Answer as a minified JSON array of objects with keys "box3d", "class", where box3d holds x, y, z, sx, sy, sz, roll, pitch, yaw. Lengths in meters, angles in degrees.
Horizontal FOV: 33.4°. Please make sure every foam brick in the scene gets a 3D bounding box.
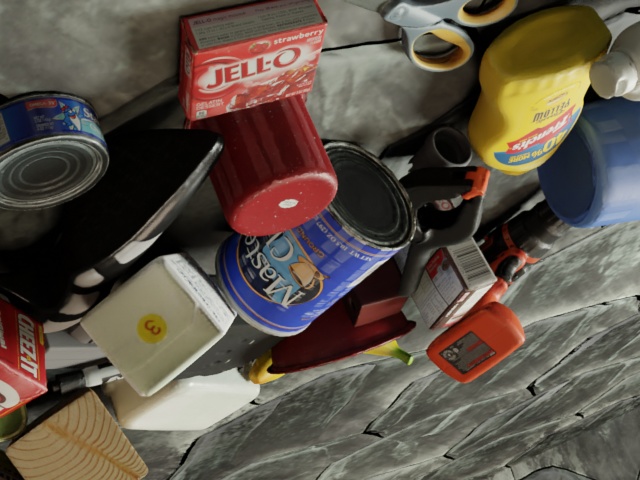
[{"box3d":[0.044,0.035,1.024,0.051,0.078,0.053,-17,157,-17],"class":"foam brick"}]

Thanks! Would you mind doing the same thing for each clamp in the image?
[{"box3d":[0.071,-0.019,0.910,0.120,0.039,0.172,26,138,-16],"class":"clamp"}]

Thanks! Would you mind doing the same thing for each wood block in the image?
[{"box3d":[-0.229,0.199,1.006,0.090,0.091,0.206,-35,-178,-15],"class":"wood block"}]

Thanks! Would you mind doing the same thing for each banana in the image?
[{"box3d":[0.006,0.121,1.196,0.197,0.070,0.037,-6,119,-22],"class":"banana"}]

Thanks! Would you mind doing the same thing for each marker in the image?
[{"box3d":[-0.177,0.113,0.940,0.120,0.020,0.020,-13,155,-24],"class":"marker"}]

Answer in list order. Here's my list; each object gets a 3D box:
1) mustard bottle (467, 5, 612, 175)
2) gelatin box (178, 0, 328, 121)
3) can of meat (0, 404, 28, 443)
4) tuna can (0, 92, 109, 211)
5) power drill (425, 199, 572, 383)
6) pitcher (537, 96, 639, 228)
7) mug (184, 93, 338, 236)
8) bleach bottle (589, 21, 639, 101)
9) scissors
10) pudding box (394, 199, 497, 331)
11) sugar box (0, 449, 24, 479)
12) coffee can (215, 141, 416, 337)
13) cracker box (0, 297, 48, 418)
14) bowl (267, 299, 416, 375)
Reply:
[{"box3d":[0.166,-0.105,0.856,0.096,0.058,0.192,-26,158,-11],"class":"mustard bottle"},{"box3d":[-0.045,-0.115,0.675,0.089,0.030,0.073,-16,156,-17],"class":"gelatin box"},{"box3d":[-0.311,0.155,0.921,0.101,0.057,0.084,-11,176,-32],"class":"can of meat"},{"box3d":[-0.179,-0.055,0.678,0.086,0.034,0.086,-20,157,-9],"class":"tuna can"},{"box3d":[0.186,0.046,1.085,0.185,0.057,0.187,-46,-172,40],"class":"power drill"},{"box3d":[0.325,-0.093,0.964,0.242,0.149,0.145,-11,170,-19],"class":"pitcher"},{"box3d":[-0.041,-0.050,0.753,0.093,0.081,0.117,-13,155,-23],"class":"mug"},{"box3d":[0.306,-0.166,0.786,0.250,0.068,0.103,-25,160,-21],"class":"bleach bottle"},{"box3d":[0.067,-0.161,0.696,0.096,0.016,0.201,-33,155,18],"class":"scissors"},{"box3d":[0.107,0.015,0.994,0.039,0.113,0.090,-15,157,-25],"class":"pudding box"},{"box3d":[-0.312,0.234,1.023,0.093,0.048,0.176,33,167,-15],"class":"sugar box"},{"box3d":[-0.006,0.001,0.871,0.102,0.103,0.141,1,147,-44],"class":"coffee can"},{"box3d":[-0.316,0.074,0.716,0.164,0.072,0.213,-29,139,14],"class":"cracker box"},{"box3d":[0.014,0.086,1.095,0.162,0.055,0.162,-18,-179,0],"class":"bowl"}]
